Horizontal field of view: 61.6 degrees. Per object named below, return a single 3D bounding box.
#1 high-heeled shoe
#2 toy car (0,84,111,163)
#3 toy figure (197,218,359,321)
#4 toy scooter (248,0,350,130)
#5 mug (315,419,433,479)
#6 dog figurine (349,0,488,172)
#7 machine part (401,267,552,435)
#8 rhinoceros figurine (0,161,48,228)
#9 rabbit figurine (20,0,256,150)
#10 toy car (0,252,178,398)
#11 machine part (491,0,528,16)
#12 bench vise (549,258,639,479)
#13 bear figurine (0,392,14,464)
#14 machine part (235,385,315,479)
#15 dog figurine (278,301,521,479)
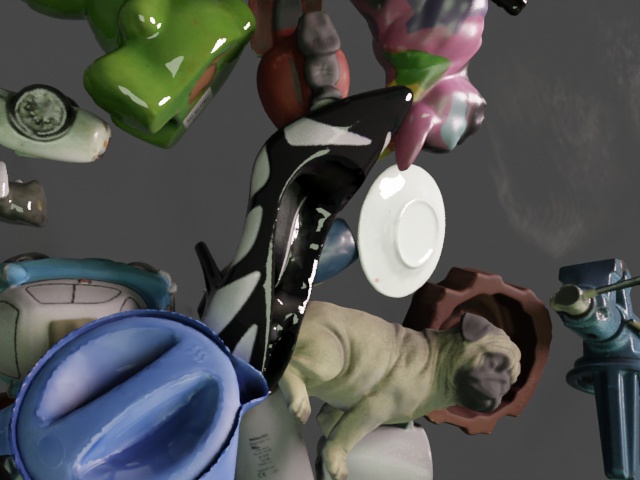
[{"bbox_3d":[-0.001,-0.001,0.406,0.249,0.145,0.086,-40,151,11],"label":"high-heeled shoe"},{"bbox_3d":[-0.257,-0.097,0.386,0.202,0.074,0.056,12,95,-20],"label":"toy car"},{"bbox_3d":[-0.040,0.030,0.490,0.154,0.058,0.064,-24,101,-8],"label":"toy figure"},{"bbox_3d":[-0.012,-0.167,0.422,0.075,0.135,0.183,-13,105,-18],"label":"toy scooter"},{"bbox_3d":[0.051,0.216,0.541,0.107,0.081,0.109,1,104,-10],"label":"mug"},{"bbox_3d":[0.071,-0.174,0.466,0.191,0.109,0.219,14,98,-21],"label":"dog figurine"},{"bbox_3d":[0.160,0.115,0.571,0.179,0.056,0.179,-3,100,-19],"label":"machine part"},{"bbox_3d":[-0.301,-0.020,0.386,0.190,0.073,0.112,4,78,-11],"label":"rhinoceros figurine"},{"bbox_3d":[-0.144,-0.175,0.390,0.170,0.121,0.159,38,93,-6],"label":"rabbit figurine"},{"bbox_3d":[-0.194,0.071,0.423,0.162,0.103,0.109,2,100,-17],"label":"toy car"},{"bbox_3d":[0.152,-0.246,0.401,0.084,0.039,0.138,24,92,-16],"label":"machine part"},{"bbox_3d":[0.313,0.148,0.566,0.223,0.129,0.240,40,52,-44],"label":"bench vise"},{"bbox_3d":[-0.336,0.156,0.386,0.196,0.120,0.132,22,96,-26],"label":"bear figurine"},{"bbox_3d":[-0.049,0.207,0.506,0.079,0.079,0.243,-16,105,-15],"label":"machine part"},{"bbox_3d":[0.061,0.091,0.469,0.191,0.121,0.172,-30,110,0],"label":"dog figurine"}]
